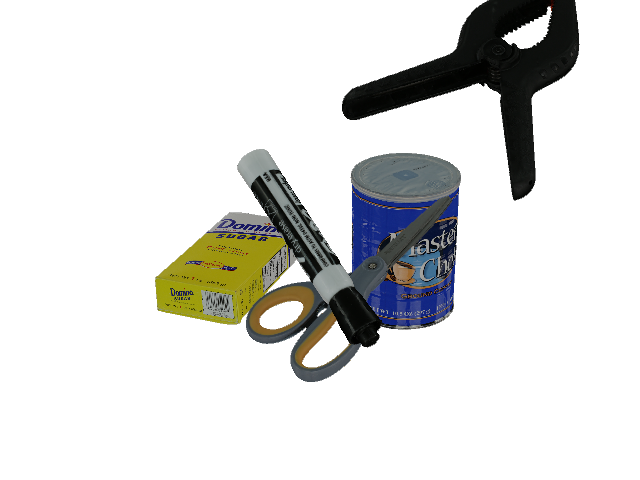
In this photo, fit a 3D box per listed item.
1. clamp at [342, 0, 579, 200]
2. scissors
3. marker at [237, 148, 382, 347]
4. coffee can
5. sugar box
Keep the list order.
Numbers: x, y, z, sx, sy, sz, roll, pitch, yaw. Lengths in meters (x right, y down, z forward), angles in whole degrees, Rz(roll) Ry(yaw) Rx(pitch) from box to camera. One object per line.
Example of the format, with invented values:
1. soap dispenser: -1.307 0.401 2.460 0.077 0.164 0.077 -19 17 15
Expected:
1. clamp: 0.143 -0.127 0.821 0.165 0.209 0.036 37 -22 28
2. scissors: 0.018 0.023 0.787 0.096 0.016 0.201 12 47 23
3. marker: -0.006 0.003 0.532 0.020 0.121 0.020 -26 -27 -15
4. coffee can: 0.080 -0.001 1.026 0.103 0.140 0.103 -1 27 0
5. sugar box: -0.092 0.025 1.132 0.093 0.048 0.176 9 30 18
